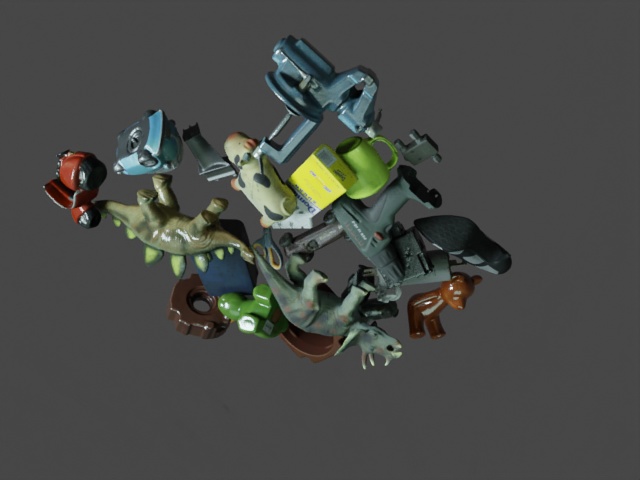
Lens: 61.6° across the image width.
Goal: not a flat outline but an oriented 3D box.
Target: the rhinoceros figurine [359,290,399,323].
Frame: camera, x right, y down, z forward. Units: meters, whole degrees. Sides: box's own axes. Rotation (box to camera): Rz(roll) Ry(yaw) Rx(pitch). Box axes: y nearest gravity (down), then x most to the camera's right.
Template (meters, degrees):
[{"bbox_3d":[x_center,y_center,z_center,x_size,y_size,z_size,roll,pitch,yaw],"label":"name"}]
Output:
[{"bbox_3d":[0.115,0.191,1.443,0.190,0.073,0.112,-18,145,23],"label":"rhinoceros figurine"}]

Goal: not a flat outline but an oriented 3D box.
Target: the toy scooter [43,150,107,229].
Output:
[{"bbox_3d":[-0.519,-0.118,1.123,0.135,0.075,0.183,30,127,12],"label":"toy scooter"}]

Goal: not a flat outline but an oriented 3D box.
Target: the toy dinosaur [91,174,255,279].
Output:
[{"bbox_3d":[-0.333,-0.030,1.138,0.472,0.105,0.198,22,125,19],"label":"toy dinosaur"}]

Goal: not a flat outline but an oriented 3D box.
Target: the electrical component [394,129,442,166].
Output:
[{"bbox_3d":[0.190,-0.171,1.029,0.063,0.021,0.094,-30,130,35],"label":"electrical component"}]

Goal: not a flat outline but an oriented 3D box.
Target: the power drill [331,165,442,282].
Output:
[{"bbox_3d":[0.152,-0.041,1.108,0.232,0.086,0.207,45,129,-5],"label":"power drill"}]

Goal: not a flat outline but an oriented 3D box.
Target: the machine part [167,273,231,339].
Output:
[{"bbox_3d":[-0.303,0.166,1.376,0.179,0.179,0.056,16,136,-13],"label":"machine part"}]

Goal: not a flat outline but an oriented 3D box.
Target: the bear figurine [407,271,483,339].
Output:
[{"bbox_3d":[0.314,0.161,1.342,0.120,0.132,0.196,11,150,-39],"label":"bear figurine"}]

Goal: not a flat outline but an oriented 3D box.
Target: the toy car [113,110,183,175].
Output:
[{"bbox_3d":[-0.317,-0.169,1.025,0.162,0.109,0.103,-19,153,38],"label":"toy car"}]

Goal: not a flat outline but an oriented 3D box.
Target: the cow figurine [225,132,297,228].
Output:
[{"bbox_3d":[-0.116,-0.121,1.043,0.194,0.085,0.127,55,150,-14],"label":"cow figurine"}]

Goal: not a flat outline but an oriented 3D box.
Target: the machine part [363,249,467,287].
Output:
[{"bbox_3d":[0.222,0.067,1.270,0.243,0.079,0.079,-6,139,15],"label":"machine part"}]

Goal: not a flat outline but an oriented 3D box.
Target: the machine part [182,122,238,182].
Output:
[{"bbox_3d":[-0.224,-0.168,1.064,0.084,0.039,0.138,-5,141,20],"label":"machine part"}]

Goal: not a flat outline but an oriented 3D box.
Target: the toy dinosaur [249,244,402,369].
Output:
[{"bbox_3d":[-0.002,0.157,1.237,0.405,0.131,0.192,23,101,-4],"label":"toy dinosaur"}]

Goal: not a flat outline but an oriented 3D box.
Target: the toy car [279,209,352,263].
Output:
[{"bbox_3d":[-0.003,-0.004,1.230,0.202,0.053,0.089,-24,129,32],"label":"toy car"}]

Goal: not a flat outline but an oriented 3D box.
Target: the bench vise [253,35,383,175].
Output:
[{"bbox_3d":[-0.018,-0.212,0.910,0.223,0.129,0.240,35,115,-21],"label":"bench vise"}]

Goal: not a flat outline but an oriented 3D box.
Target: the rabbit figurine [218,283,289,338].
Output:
[{"bbox_3d":[-0.164,0.167,1.313,0.170,0.121,0.159,12,166,33],"label":"rabbit figurine"}]

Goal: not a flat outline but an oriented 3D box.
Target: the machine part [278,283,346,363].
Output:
[{"bbox_3d":[-0.021,0.209,1.403,0.201,0.087,0.201,50,133,-4],"label":"machine part"}]

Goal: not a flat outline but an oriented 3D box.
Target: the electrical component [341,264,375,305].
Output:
[{"bbox_3d":[0.096,0.125,1.356,0.048,0.075,0.119,16,135,-12],"label":"electrical component"}]

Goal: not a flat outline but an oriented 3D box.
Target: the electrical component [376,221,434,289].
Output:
[{"bbox_3d":[0.176,0.029,1.199,0.115,0.058,0.134,-25,95,20],"label":"electrical component"}]

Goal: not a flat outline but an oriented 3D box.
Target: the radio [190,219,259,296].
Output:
[{"bbox_3d":[-0.231,0.046,1.297,0.131,0.073,0.229,-1,142,6],"label":"radio"}]

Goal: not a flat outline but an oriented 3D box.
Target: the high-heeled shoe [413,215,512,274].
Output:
[{"bbox_3d":[0.323,0.010,1.222,0.249,0.086,0.145,24,172,4],"label":"high-heeled shoe"}]
